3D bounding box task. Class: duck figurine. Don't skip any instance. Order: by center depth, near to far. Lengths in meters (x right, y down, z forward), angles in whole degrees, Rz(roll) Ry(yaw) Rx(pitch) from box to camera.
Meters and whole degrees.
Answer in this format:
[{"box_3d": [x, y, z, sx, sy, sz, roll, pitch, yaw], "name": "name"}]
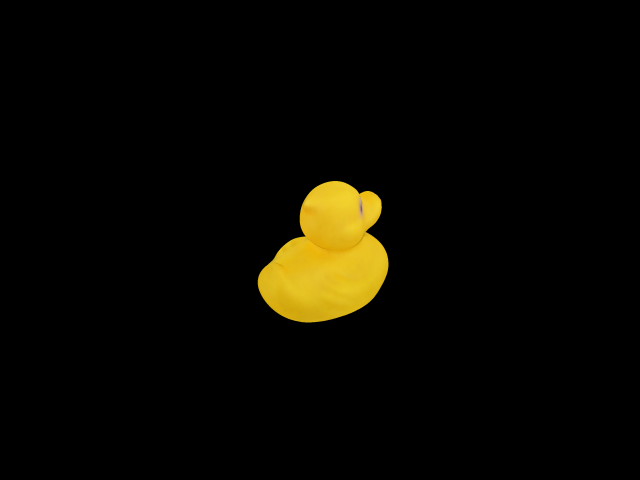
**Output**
[{"box_3d": [0.004, 0.001, 0.400, 0.105, 0.086, 0.077, -25, 45, -28], "name": "duck figurine"}]
